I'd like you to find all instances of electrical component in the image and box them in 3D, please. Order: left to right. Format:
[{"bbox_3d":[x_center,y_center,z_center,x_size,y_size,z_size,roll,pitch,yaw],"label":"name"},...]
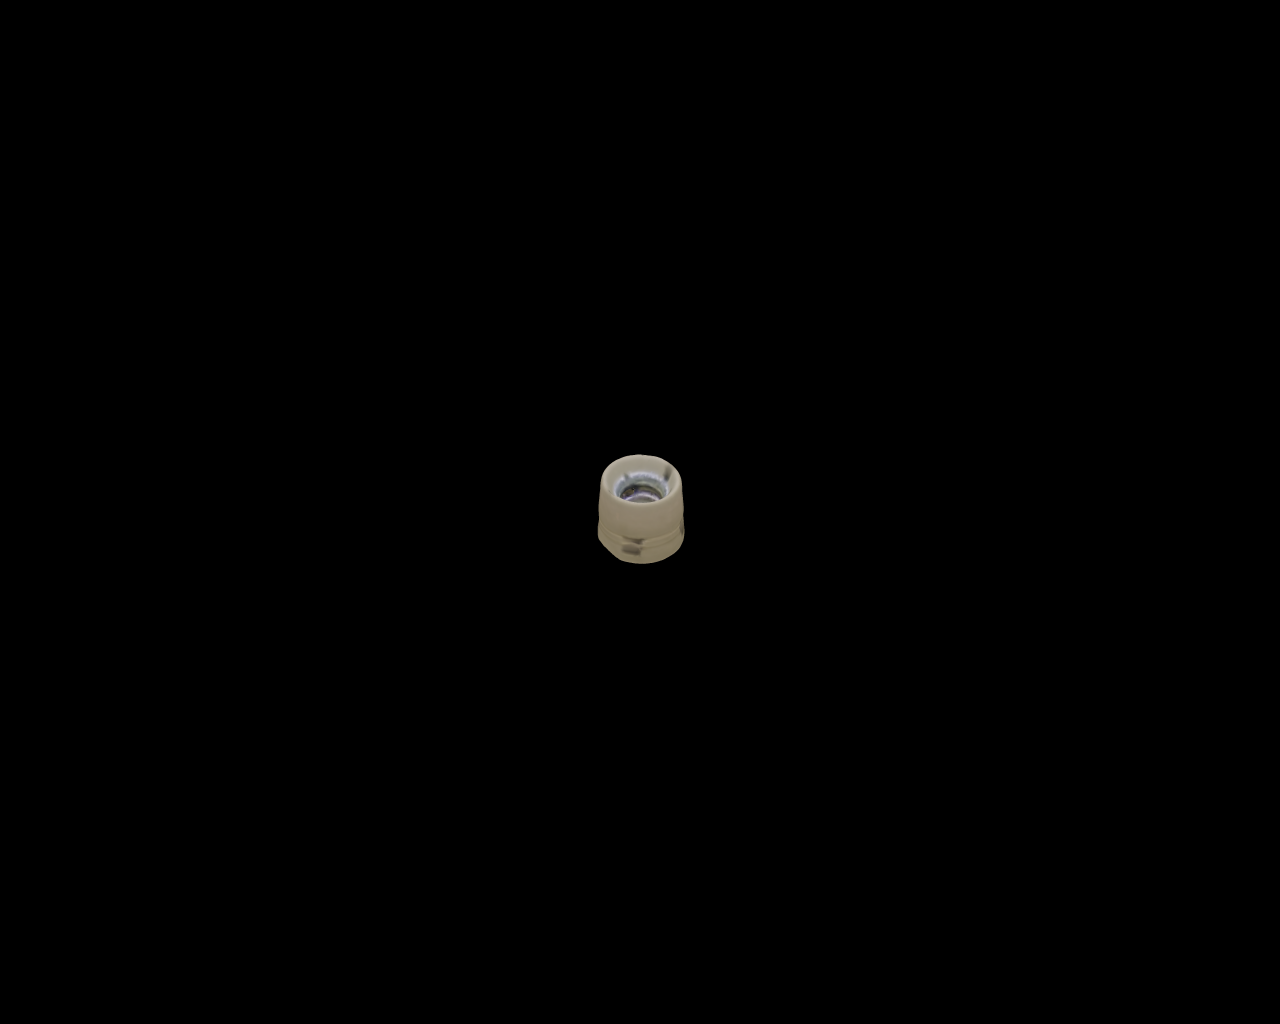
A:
[{"bbox_3d":[0.001,-0.003,0.650,0.055,0.047,0.055,0,42,0],"label":"electrical component"}]
